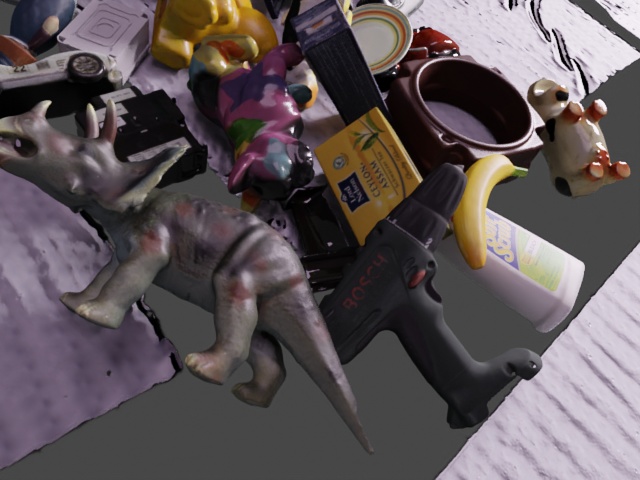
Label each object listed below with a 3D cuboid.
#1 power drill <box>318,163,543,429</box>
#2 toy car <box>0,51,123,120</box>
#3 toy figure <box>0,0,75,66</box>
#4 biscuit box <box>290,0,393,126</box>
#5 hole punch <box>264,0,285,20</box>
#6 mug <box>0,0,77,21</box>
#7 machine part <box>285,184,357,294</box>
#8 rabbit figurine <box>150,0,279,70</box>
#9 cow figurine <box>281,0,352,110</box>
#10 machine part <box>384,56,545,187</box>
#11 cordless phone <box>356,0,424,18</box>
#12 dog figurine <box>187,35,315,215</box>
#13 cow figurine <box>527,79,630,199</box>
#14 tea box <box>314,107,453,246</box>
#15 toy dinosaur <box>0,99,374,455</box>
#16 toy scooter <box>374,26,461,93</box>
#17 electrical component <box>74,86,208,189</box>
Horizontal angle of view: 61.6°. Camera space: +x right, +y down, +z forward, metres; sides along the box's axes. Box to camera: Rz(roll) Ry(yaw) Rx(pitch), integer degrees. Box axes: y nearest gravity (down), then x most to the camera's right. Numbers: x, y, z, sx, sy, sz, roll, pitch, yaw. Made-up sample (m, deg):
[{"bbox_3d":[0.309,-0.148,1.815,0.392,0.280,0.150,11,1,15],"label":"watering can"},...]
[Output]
[{"bbox_3d":[0.120,0.067,0.537,0.232,0.086,0.207,-44,93,1],"label":"power drill"},{"bbox_3d":[-0.328,-0.169,0.615,0.202,0.073,0.056,-20,64,-28],"label":"toy car"},{"bbox_3d":[-0.357,-0.240,0.650,0.057,0.064,0.154,35,80,-31],"label":"toy figure"},{"bbox_3d":[0.033,-0.207,0.683,0.063,0.202,0.059,-25,63,11],"label":"biscuit box"},{"bbox_3d":[-0.064,-0.428,0.851,0.092,0.142,0.116,-26,49,-2],"label":"hole punch"},{"bbox_3d":[-0.375,-0.332,0.713,0.109,0.081,0.107,-5,67,-26],"label":"mug"},{"bbox_3d":[-0.001,-0.002,0.625,0.084,0.039,0.139,-9,60,-13],"label":"machine part"},{"bbox_3d":[-0.142,-0.306,0.765,0.173,0.122,0.162,13,43,-25],"label":"rabbit figurine"},{"bbox_3d":[-0.024,-0.273,0.761,0.098,0.068,0.167,21,86,13],"label":"cow figurine"},{"bbox_3d":[0.205,-0.173,0.779,0.201,0.087,0.201,-15,60,-25],"label":"machine part"},{"bbox_3d":[0.142,-0.472,0.906,0.089,0.184,0.146,33,53,12],"label":"cordless phone"},{"bbox_3d":[-0.091,-0.132,0.644,0.192,0.108,0.219,9,62,7],"label":"dog figurine"},{"bbox_3d":[0.364,-0.155,0.808,0.085,0.127,0.195,-7,73,-21],"label":"cow figurine"},{"bbox_3d":[0.073,-0.060,0.642,0.098,0.068,0.170,-33,63,14],"label":"tea box"},{"bbox_3d":[-0.098,0.026,0.502,0.405,0.131,0.192,29,74,-8],"label":"toy dinosaur"},{"bbox_3d":[0.129,-0.303,0.854,0.184,0.075,0.135,-16,62,-21],"label":"toy scooter"},{"bbox_3d":[-0.213,-0.118,0.627,0.115,0.058,0.134,-26,67,-32],"label":"electrical component"}]
